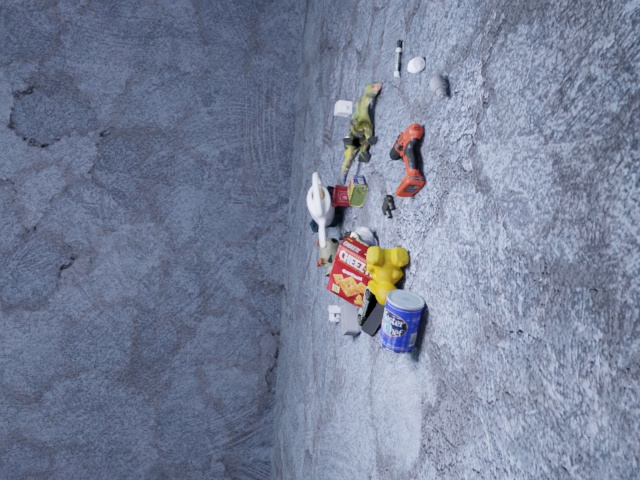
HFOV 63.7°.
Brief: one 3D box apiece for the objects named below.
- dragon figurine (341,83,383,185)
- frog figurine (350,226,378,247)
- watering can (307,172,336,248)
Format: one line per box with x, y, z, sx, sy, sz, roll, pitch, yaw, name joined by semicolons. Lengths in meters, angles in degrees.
0.148;-0.428;1.986;0.401;0.122;0.249;116;166;-48;dragon figurine
0.157;0.018;1.827;0.161;0.123;0.136;-26;-63;-63;frog figurine
0.006;-0.108;2.136;0.221;0.104;0.353;61;-158;-69;watering can
